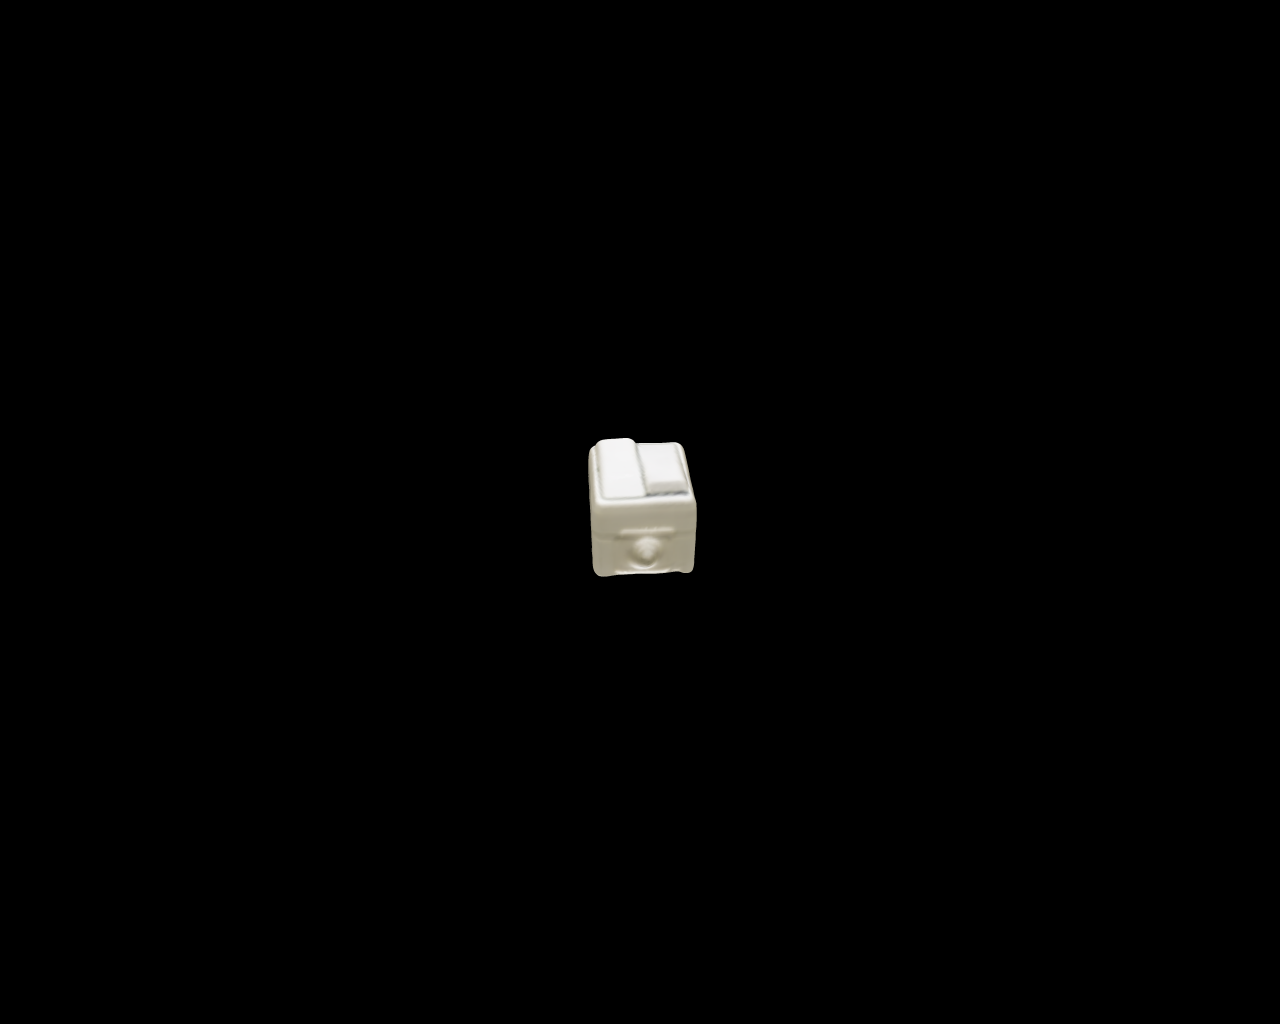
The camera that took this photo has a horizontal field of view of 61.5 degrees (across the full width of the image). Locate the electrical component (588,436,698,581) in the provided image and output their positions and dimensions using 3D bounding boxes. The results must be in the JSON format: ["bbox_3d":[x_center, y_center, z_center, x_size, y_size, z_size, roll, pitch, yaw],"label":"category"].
[{"bbox_3d":[0.001,-0.003,0.650,0.062,0.061,0.096,-2,31,-3],"label":"electrical component"}]
